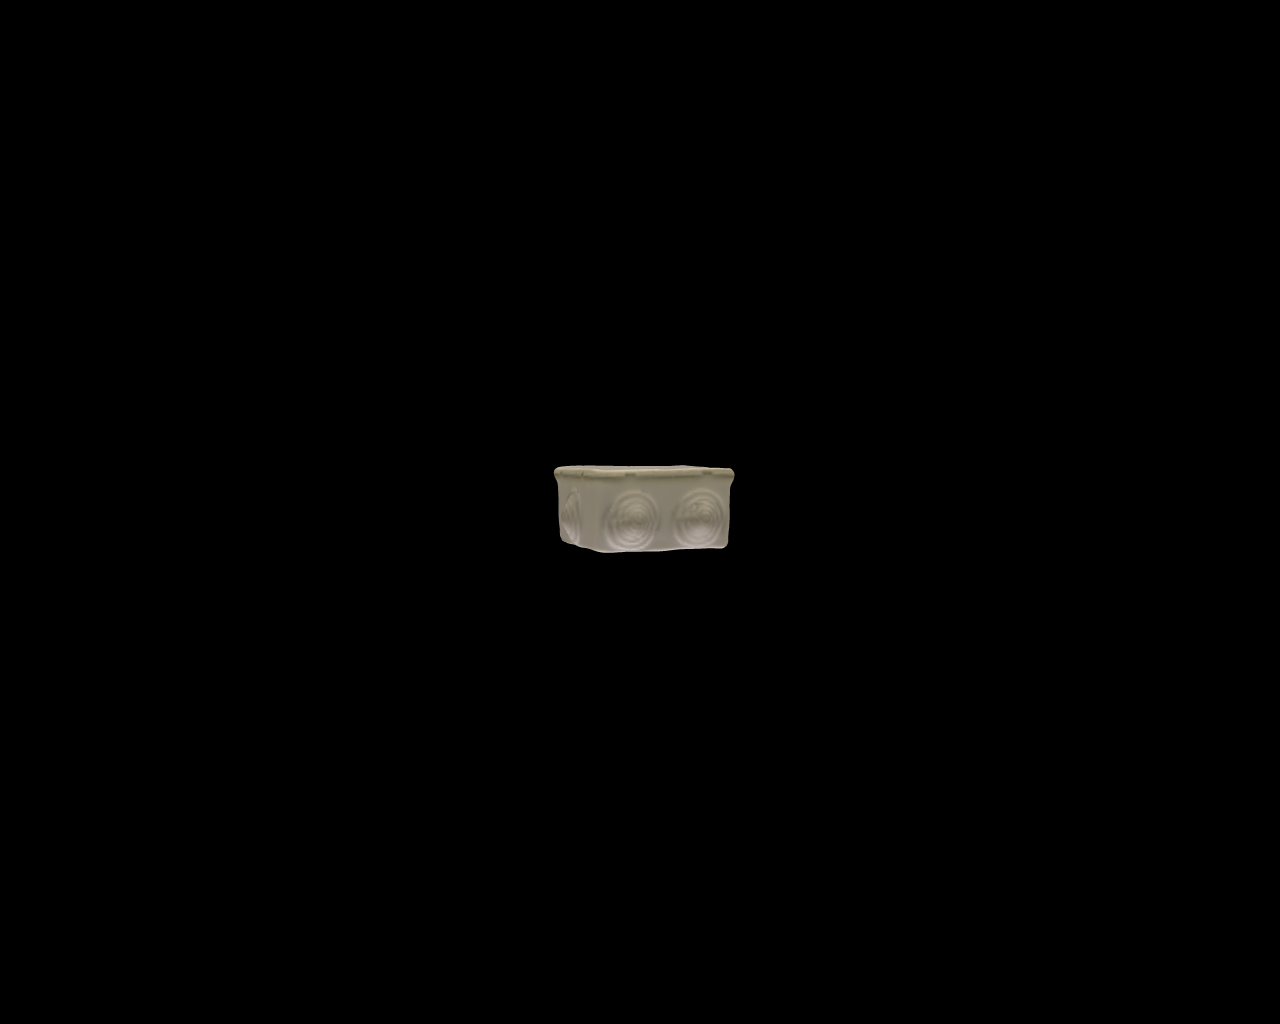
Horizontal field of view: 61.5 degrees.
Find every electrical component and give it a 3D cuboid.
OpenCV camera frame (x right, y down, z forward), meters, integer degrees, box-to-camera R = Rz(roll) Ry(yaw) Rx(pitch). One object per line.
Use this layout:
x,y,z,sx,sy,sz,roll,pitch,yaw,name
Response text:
0.001,-0.003,0.650,0.100,0.048,0.099,-1,4,-20,electrical component
